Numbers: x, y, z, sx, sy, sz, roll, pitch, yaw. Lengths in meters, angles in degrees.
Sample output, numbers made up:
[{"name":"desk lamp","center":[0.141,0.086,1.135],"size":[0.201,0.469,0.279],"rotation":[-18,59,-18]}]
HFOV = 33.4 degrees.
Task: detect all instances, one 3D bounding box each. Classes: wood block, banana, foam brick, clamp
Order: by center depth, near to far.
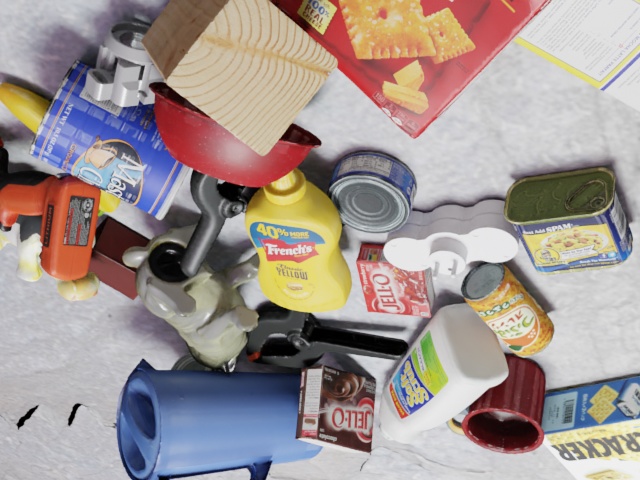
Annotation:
[{"name":"wood block","center":[-0.070,-0.148,0.832],"size":[0.090,0.206,0.090],"rotation":[37,95,-22]},{"name":"clamp","center":[-0.082,-0.040,1.087],"size":[0.120,0.039,0.172],"rotation":[-16,137,-28]},{"name":"banana","center":[-0.260,-0.088,1.115],"size":[0.070,0.037,0.197],"rotation":[-6,135,27]},{"name":"foam brick","center":[-0.228,0.021,1.222],"size":[0.078,0.051,0.053],"rotation":[32,138,-18]},{"name":"clamp","center":[-0.008,0.111,1.251],"size":[0.164,0.036,0.210],"rotation":[39,139,-15]}]

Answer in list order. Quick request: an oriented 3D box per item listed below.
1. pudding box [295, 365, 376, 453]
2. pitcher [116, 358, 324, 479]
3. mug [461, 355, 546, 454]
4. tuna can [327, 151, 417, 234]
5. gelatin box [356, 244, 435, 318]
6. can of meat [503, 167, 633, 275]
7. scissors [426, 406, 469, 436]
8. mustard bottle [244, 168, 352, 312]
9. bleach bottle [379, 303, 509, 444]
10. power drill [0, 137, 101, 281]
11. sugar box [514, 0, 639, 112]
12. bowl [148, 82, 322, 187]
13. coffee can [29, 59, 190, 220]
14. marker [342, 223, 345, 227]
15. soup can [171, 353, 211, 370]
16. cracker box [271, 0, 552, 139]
[{"name":"pudding box","center":[0.021,0.205,1.285],"size":[0.039,0.090,0.113],"rotation":[-11,157,39]},{"name":"pitcher","center":[-0.111,0.228,1.283],"size":[0.242,0.149,0.145],"rotation":[3,-169,-32]},{"name":"mug","center":[0.209,0.192,1.231],"size":[0.093,0.081,0.117],"rotation":[28,140,-13]},{"name":"tuna can","center":[0.050,-0.045,1.049],"size":[0.086,0.033,0.086],"rotation":[11,141,9]},{"name":"gelatin box","center":[0.082,0.045,1.147],"size":[0.073,0.030,0.089],"rotation":[4,139,17]},{"name":"can of meat","center":[0.234,-0.015,0.996],"size":[0.102,0.057,0.084],"rotation":[-8,137,28]},{"name":"scissors","center":[0.173,0.188,1.293],"size":[0.096,0.016,0.202],"rotation":[23,141,-8]},{"name":"mustard bottle","center":[-0.025,-0.007,1.064],"size":[0.096,0.058,0.191],"rotation":[10,141,18]},{"name":"bleach bottle","center":[0.126,0.175,1.230],"size":[0.068,0.102,0.251],"rotation":[-4,148,-23]},{"name":"power drill","center":[-0.319,-0.014,1.105],"size":[0.188,0.184,0.057],"rotation":[13,-173,30]},{"name":"sugar box","center":[0.227,-0.167,0.828],"size":[0.176,0.048,0.093],"rotation":[25,141,-13]},{"name":"bowl","center":[-0.082,-0.089,0.950],"size":[0.162,0.162,0.055],"rotation":[20,103,-2]},{"name":"coffee can","center":[-0.193,-0.096,1.028],"size":[0.140,0.102,0.103],"rotation":[27,140,-11]},{"name":"marker","center":[-0.007,0.001,1.138],"size":[0.020,0.020,0.121],"rotation":[31,139,-16]},{"name":"soup can","center":[-0.144,0.199,1.387],"size":[0.069,0.068,0.102],"rotation":[-6,135,27]},{"name":"cracker box","center":[0.080,-0.198,0.789],"size":[0.164,0.072,0.214],"rotation":[45,139,0]}]
